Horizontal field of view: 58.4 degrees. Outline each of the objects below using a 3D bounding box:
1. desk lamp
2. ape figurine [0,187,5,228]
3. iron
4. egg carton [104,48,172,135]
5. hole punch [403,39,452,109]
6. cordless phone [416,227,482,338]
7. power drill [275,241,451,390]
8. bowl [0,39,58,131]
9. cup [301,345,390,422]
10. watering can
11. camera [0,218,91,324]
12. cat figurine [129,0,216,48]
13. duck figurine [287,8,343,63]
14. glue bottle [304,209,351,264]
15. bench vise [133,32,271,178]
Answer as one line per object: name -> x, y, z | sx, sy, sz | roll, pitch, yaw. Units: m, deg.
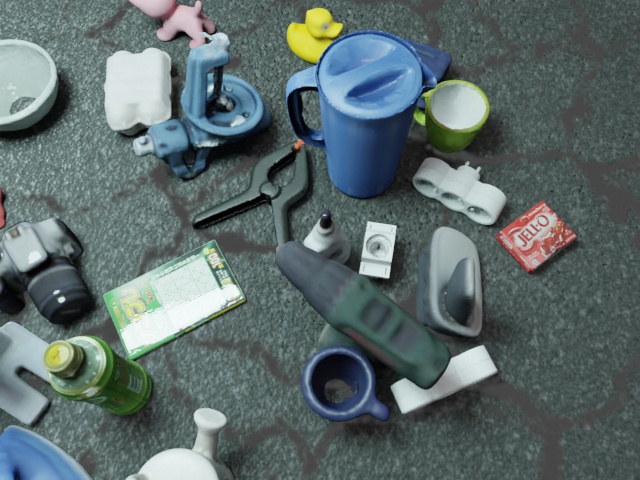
desk lamp -> -0.440, 0.120, 0.700 | 0.203, 0.213, 0.118 | 27, 70, 12
ape figurine -> -0.512, -0.063, 0.845 | 0.076, 0.092, 0.078 | 21, 69, 10
iron -> -0.332, 0.315, 0.655 | 0.119, 0.141, 0.258 | -36, 71, -14
egg carton -> -0.293, -0.243, 0.932 | 0.107, 0.069, 0.150 | -7, 67, -2
hole punch -> 0.154, -0.286, 0.934 | 0.108, 0.091, 0.101 | 21, 69, 9
cordless phone -> 0.182, 0.041, 0.743 | 0.094, 0.185, 0.147 | 1, 67, 1
power drill -> 0.045, 0.106, 0.704 | 0.229, 0.208, 0.076 | 32, 71, 13
bowl -> -0.498, -0.237, 0.928 | 0.167, 0.075, 0.167 | 0, 67, 1
cup -> 0.035, 0.195, 0.728 | 0.117, 0.095, 0.092 | 31, 71, 13
watering can -> -0.157, 0.278, 0.640 | 0.101, 0.194, 0.173 | 0, 67, 1
camera -> -0.393, 0.053, 0.789 | 0.143, 0.101, 0.136 | -34, 71, -13
cat figurine -> -0.252, -0.395, 0.970 | 0.127, 0.118, 0.067 | 16, 68, 7
duck figurine -> -0.006, -0.354, 0.967 | 0.104, 0.086, 0.077 | 17, 68, 8
glue bottle -> 0.007, 0.003, 0.767 | 0.078, 0.173, 0.037 | -41, 72, -15
bench vise -> -0.168, -0.183, 0.823 | 0.121, 0.220, 0.208 | 38, 72, 16
